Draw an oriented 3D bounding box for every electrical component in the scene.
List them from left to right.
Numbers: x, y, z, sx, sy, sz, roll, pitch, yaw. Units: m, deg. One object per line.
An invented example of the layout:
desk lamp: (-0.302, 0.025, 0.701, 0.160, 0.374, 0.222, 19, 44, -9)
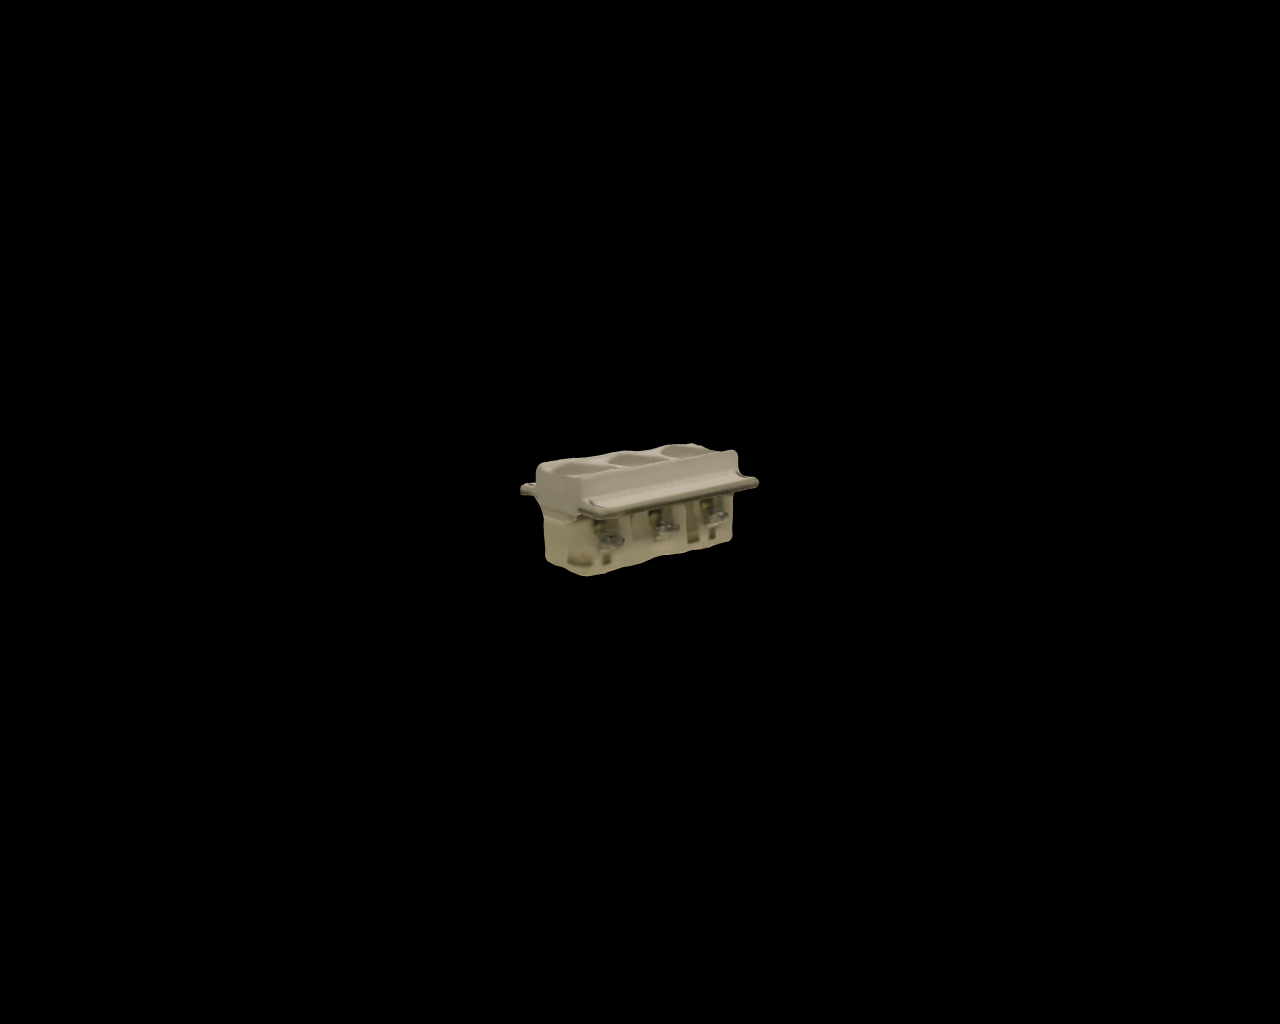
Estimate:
electrical component: (0.001, -0.003, 0.650, 0.121, 0.063, 0.079, -11, 18, -37)
